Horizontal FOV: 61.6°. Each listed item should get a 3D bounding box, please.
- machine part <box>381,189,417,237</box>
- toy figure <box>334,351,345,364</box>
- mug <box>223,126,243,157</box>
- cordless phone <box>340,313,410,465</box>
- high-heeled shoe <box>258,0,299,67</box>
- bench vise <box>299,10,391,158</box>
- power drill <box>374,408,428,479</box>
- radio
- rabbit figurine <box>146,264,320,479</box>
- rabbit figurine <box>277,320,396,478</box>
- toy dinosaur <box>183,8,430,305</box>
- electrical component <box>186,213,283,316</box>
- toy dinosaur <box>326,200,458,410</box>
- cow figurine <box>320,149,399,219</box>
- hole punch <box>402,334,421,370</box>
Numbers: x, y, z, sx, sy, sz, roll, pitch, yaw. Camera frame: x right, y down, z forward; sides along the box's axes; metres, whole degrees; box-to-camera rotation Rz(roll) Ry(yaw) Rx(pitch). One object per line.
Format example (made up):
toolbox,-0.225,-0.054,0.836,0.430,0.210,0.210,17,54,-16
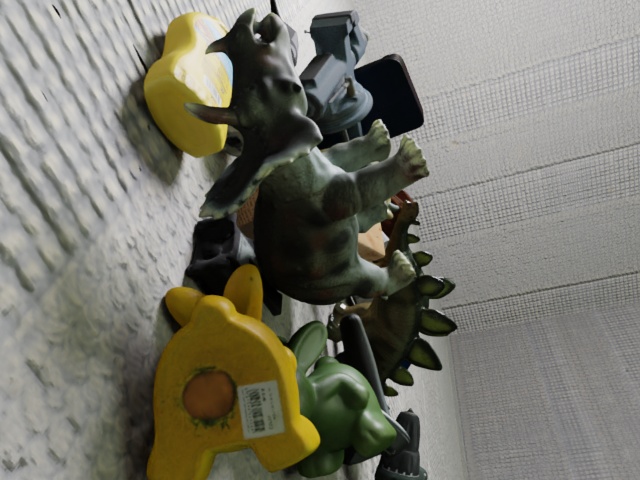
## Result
machine part,0.123,-0.101,1.185,0.201,0.087,0.201,47,17,1
toy figure,0.062,0.246,0.837,0.089,0.082,0.180,-74,145,-57
mug,-0.077,-0.153,0.647,0.080,0.110,0.107,64,32,-53
cordless phone,0.041,0.198,0.724,0.146,0.089,0.184,133,-54,-66
high-heeled shoe,-0.072,-0.254,0.824,0.145,0.086,0.249,82,11,-60
bench vise,0.032,-0.217,0.834,0.224,0.129,0.240,-74,153,-42
power drill,0.130,0.392,0.858,0.207,0.086,0.232,68,36,-68
radio,0.058,-0.228,0.952,0.073,0.230,0.131,-73,142,-64
rabbit figurine,-0.078,0.109,0.447,0.173,0.122,0.162,72,-2,-78
rabbit figurine,-0.010,0.170,0.589,0.170,0.121,0.159,28,45,-51
toy dinosaur,-0.005,-0.008,0.531,0.404,0.192,0.131,80,-11,-48
electrical component,-0.083,0.036,0.553,0.119,0.048,0.075,60,23,-47
toy dinosaur,0.111,0.145,0.875,0.105,0.199,0.470,-58,162,-56
cow figurine,0.059,-0.081,0.849,0.194,0.127,0.085,78,-7,-63
hole punch,0.127,0.193,1.019,0.142,0.092,0.115,-49,135,-28
